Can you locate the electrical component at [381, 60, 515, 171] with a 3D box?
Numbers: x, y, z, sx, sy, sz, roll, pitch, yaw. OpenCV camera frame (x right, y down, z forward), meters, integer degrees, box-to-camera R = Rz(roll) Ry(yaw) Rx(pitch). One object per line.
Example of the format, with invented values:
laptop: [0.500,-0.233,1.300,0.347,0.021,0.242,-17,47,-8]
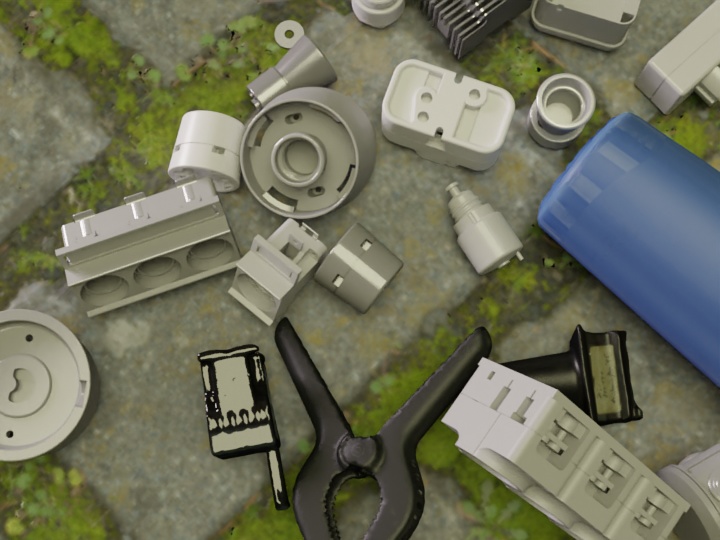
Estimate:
electrical component: [0.066,-0.117,0.831,0.095,0.059,0.053,19,79,4]

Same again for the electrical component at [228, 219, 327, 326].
electrical component: [-0.060,0.000,0.804,0.042,0.081,0.064,40,59,7]

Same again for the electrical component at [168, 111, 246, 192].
electrical component: [-0.116,-0.092,0.830,0.055,0.055,0.047,8,75,2]

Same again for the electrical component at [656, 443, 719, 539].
electrical component: [0.252,0.168,0.764,0.051,0.080,0.080,-27,80,-11]

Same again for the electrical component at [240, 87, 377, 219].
electrical component: [-0.040,-0.088,0.819,0.099,0.064,0.099,2,104,8]

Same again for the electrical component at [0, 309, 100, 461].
electrical component: [-0.244,0.087,0.790,0.108,0.060,0.108,0,79,0]

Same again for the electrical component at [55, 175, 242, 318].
electrical component: [-0.157,-0.020,0.806,0.121,0.078,0.063,-19,55,-4]

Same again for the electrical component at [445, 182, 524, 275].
electrical component: [0.091,-0.033,0.824,0.040,0.040,0.078,-32,80,-6]

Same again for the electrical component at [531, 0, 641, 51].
electrical component: [0.189,-0.240,0.857,0.078,0.057,0.113,18,79,4]

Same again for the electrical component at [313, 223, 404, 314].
electrical component: [0.000,0.000,0.811,0.047,0.055,0.055,38,81,3]

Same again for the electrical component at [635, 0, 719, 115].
electrical component: [0.276,-0.154,0.845,0.083,0.047,0.075,-42,81,-8]

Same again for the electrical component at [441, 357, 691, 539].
electrical component: [0.137,0.135,0.732,0.150,0.089,0.061,40,81,-26]

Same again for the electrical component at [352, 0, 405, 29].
electrical component: [0.015,-0.221,0.851,0.043,0.062,0.043,0,79,0]

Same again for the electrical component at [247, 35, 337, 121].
electrical component: [-0.056,-0.148,0.848,0.065,0.044,0.044,-38,81,-2]

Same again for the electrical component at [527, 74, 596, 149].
electrical component: [0.155,-0.122,0.834,0.045,0.055,0.045,0,79,0]
